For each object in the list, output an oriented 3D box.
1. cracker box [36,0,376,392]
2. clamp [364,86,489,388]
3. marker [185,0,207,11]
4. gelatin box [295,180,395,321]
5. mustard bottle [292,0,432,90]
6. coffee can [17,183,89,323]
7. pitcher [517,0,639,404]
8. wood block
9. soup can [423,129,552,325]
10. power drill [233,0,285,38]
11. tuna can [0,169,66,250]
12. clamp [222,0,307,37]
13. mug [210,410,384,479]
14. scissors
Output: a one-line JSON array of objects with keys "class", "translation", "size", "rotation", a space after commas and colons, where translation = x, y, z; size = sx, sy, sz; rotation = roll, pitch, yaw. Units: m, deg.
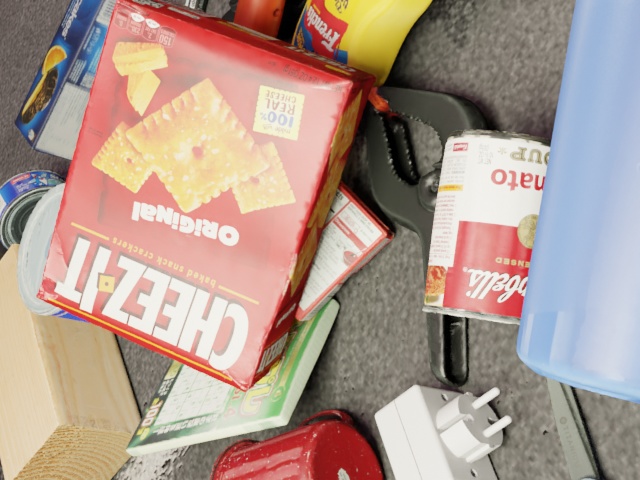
[{"class": "cracker box", "translation": [-0.078, -0.032, 0.692], "size": [0.164, 0.072, 0.214], "rotation": [23, 106, 12]}, {"class": "clamp", "translation": [0.082, -0.021, 0.688], "size": [0.165, 0.036, 0.210], "rotation": [-55, 48, 19]}, {"class": "marker", "translation": [-0.122, -0.181, 0.974], "size": [0.020, 0.020, 0.121], "rotation": [10, 85, 48]}, {"class": "gelatin box", "translation": [-0.005, 0.001, 0.743], "size": [0.089, 0.030, 0.073], "rotation": [-45, 78, 7]}, {"class": "mustard bottle", "translation": [0.022, -0.150, 0.756], "size": [0.192, 0.058, 0.096], "rotation": [-60, 43, 44]}, {"class": "coffee can", "translation": [-0.154, 0.021, 0.852], "size": [0.103, 0.140, 0.103], "rotation": [-18, 65, 43]}, {"class": "pitcher", "translation": [0.185, -0.041, 0.527], "size": [0.149, 0.144, 0.243], "rotation": [14, 92, 61]}, {"class": "wood block", "translation": [-0.238, 0.114, 0.953], "size": [0.091, 0.090, 0.206], "rotation": [-49, 46, 25]}, {"class": "soup can", "translation": [0.098, -0.006, 0.599], "size": [0.069, 0.068, 0.102], "rotation": [6, 87, 48]}, {"class": "power drill", "translation": [-0.053, -0.138, 0.772], "size": [0.184, 0.057, 0.188], "rotation": [-85, 11, -54]}, {"class": "tuna can", "translation": [-0.276, -0.024, 1.042], "size": [0.086, 0.086, 0.034], "rotation": [-58, 45, 17]}, {"class": "clamp", "translation": [-0.059, -0.211, 0.903], "size": [0.172, 0.039, 0.120], "rotation": [-13, 73, 47]}, {"class": "mug", "translation": [-0.008, 0.158, 0.701], "size": [0.082, 0.093, 0.117], "rotation": [-26, 23, 34]}, {"class": "scissors", "translation": [0.162, 0.143, 0.562], "size": [0.096, 0.016, 0.201], "rotation": [-11, 60, 31]}]
